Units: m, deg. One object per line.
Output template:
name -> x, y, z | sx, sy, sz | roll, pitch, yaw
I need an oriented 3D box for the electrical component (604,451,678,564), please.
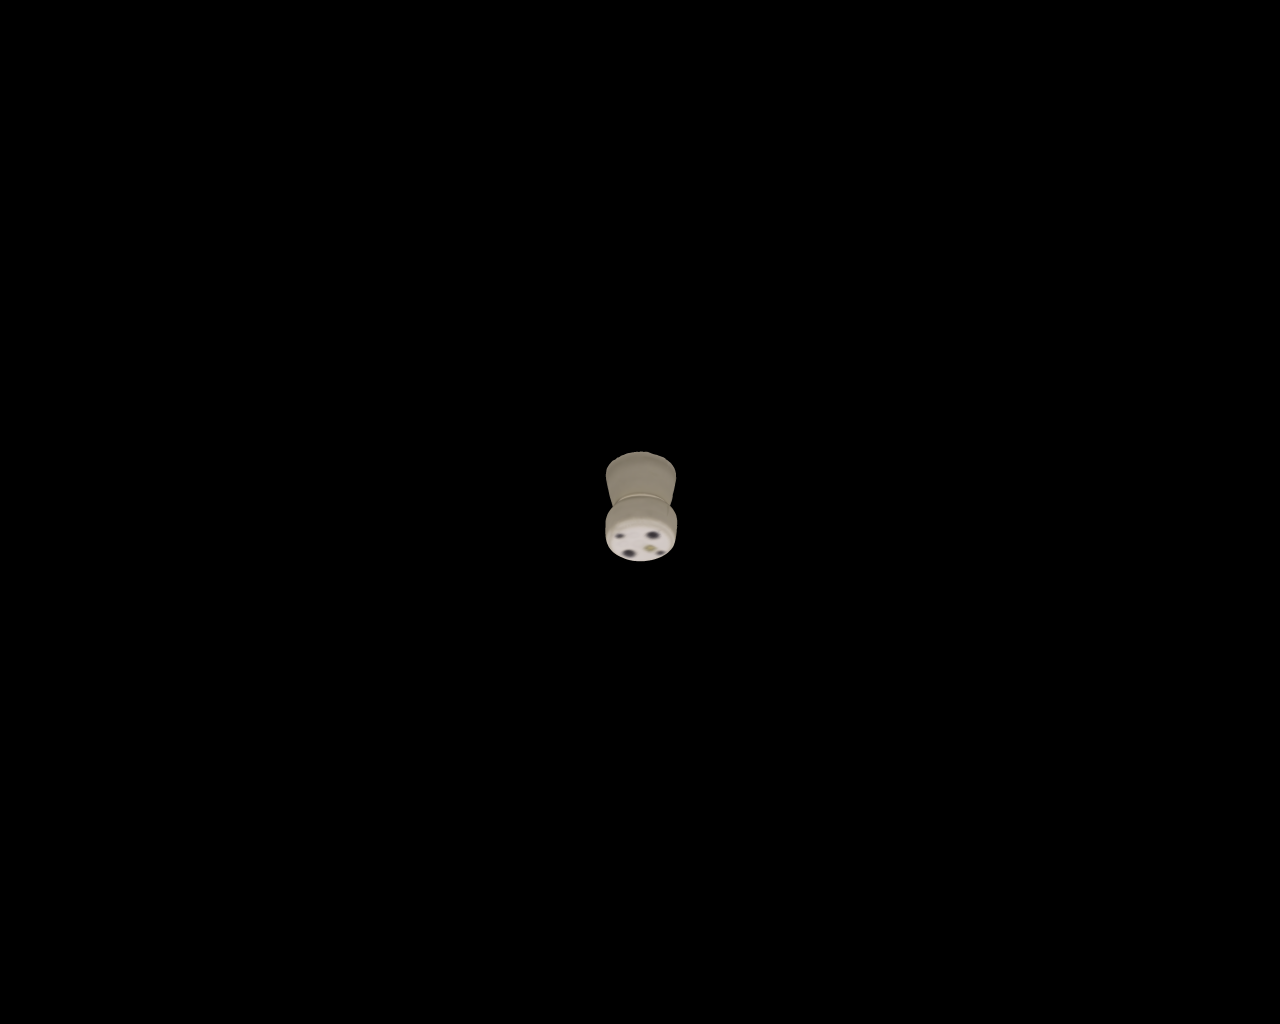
electrical component -> 0.001, -0.003, 0.650 | 0.045, 0.055, 0.044 | 0, -38, 0
